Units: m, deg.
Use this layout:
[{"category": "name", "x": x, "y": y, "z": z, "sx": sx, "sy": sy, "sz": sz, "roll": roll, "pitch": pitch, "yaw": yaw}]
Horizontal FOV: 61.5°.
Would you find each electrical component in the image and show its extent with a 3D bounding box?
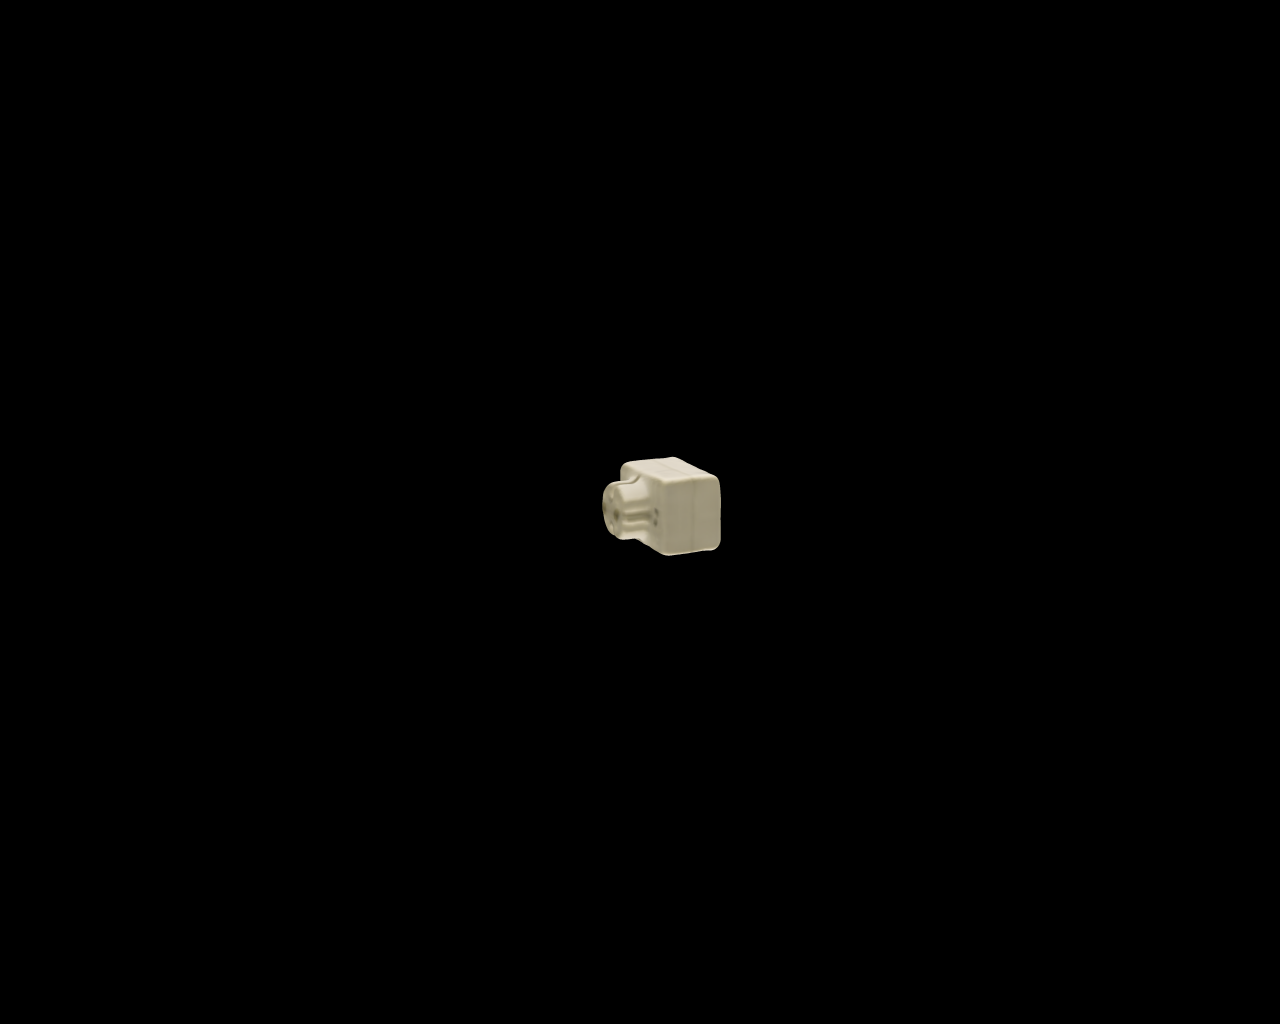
[{"category": "electrical component", "x": 0.001, "y": -0.003, "z": 0.650, "sx": 0.077, "sy": 0.047, "sz": 0.066, "roll": -6, "pitch": 15, "yaw": -23}]
